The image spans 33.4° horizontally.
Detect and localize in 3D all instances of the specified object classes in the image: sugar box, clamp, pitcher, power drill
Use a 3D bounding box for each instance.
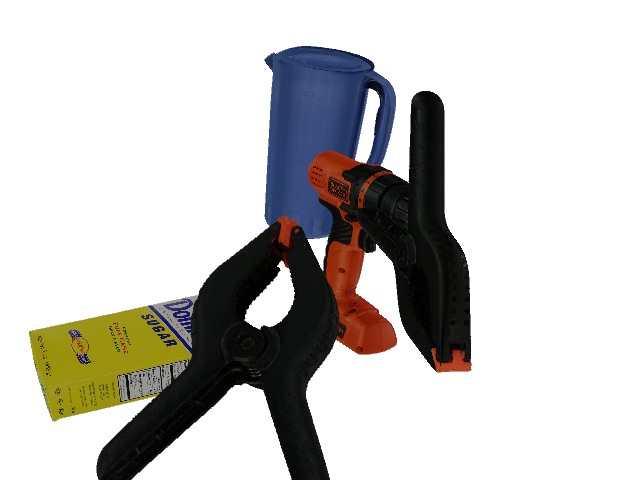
[{"bbox_3d":[-0.171,0.104,0.983,0.176,0.048,0.093,-14,35,-17],"label":"sugar box"},{"bbox_3d":[0.080,0.001,0.822,0.036,0.210,0.165,0,-41,-17],"label":"clamp"},{"bbox_3d":[-0.027,0.068,0.551,0.120,0.171,0.039,19,-26,12],"label":"clamp"},{"bbox_3d":[0.000,-0.127,1.415,0.144,0.243,0.149,-2,24,-21],"label":"pitcher"},{"bbox_3d":[0.048,0.016,1.079,0.057,0.188,0.185,-8,24,-32],"label":"power drill"}]
